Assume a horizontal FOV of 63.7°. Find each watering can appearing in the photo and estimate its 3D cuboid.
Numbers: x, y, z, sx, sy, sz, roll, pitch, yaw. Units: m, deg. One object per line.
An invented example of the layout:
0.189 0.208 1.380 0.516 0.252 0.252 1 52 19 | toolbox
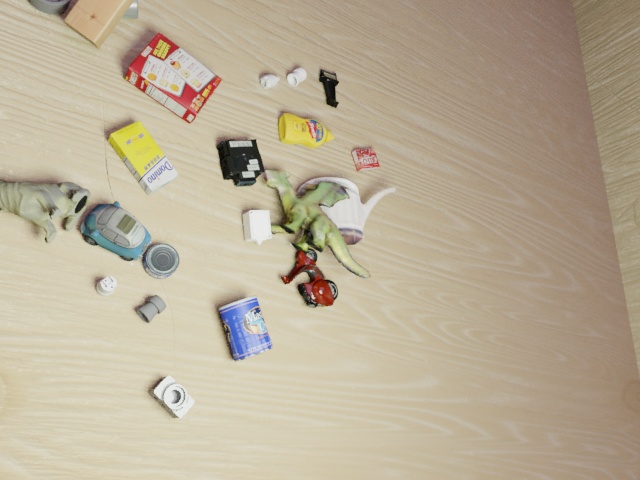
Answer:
0.094 -0.090 1.602 0.348 0.228 0.102 1 -21 -19 | watering can

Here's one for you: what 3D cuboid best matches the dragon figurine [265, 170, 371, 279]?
0.004 -0.074 1.479 0.411 0.247 0.120 29 -26 3 | dragon figurine
